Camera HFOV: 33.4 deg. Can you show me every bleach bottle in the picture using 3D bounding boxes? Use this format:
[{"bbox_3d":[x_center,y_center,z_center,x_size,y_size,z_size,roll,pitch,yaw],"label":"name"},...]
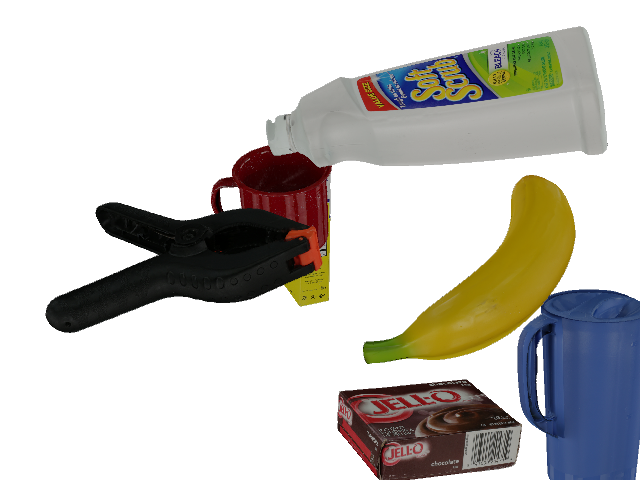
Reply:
[{"bbox_3d":[0.082,-0.094,0.809,0.251,0.102,0.068,-9,-47,12],"label":"bleach bottle"}]

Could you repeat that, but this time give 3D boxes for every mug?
[{"bbox_3d":[-0.046,-0.034,1.014,0.117,0.081,0.093,0,35,4],"label":"mug"}]

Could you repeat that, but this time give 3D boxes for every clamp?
[{"bbox_3d":[-0.088,0.017,0.675,0.172,0.039,0.120,-1,43,21],"label":"clamp"}]

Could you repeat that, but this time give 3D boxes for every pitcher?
[{"bbox_3d":[0.327,0.190,1.314,0.149,0.243,0.144,4,15,21],"label":"pitcher"}]

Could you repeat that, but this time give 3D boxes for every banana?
[{"bbox_3d":[0.101,0.011,0.586,0.070,0.037,0.197,15,36,32],"label":"banana"}]

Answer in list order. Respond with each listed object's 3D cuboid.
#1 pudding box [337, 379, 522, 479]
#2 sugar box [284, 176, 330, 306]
[{"bbox_3d":[0.079,0.140,0.798,0.113,0.039,0.090,-1,16,-20],"label":"pudding box"},{"bbox_3d":[-0.022,-0.020,1.288,0.048,0.176,0.093,-11,25,-18],"label":"sugar box"}]
